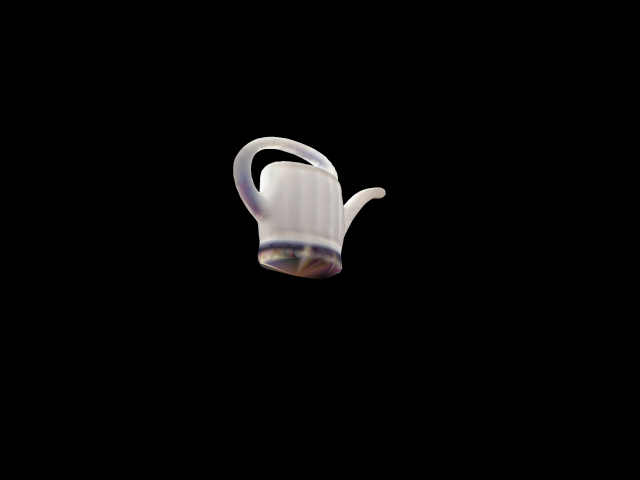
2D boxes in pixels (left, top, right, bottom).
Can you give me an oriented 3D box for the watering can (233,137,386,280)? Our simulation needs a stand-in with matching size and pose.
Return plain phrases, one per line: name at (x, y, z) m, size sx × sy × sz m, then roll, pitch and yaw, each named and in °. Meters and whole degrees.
watering can at (0.003, -0.043, 0.850) m, size 0.346 × 0.228 × 0.103 m, roll 16°, pitch -24°, yaw -41°
